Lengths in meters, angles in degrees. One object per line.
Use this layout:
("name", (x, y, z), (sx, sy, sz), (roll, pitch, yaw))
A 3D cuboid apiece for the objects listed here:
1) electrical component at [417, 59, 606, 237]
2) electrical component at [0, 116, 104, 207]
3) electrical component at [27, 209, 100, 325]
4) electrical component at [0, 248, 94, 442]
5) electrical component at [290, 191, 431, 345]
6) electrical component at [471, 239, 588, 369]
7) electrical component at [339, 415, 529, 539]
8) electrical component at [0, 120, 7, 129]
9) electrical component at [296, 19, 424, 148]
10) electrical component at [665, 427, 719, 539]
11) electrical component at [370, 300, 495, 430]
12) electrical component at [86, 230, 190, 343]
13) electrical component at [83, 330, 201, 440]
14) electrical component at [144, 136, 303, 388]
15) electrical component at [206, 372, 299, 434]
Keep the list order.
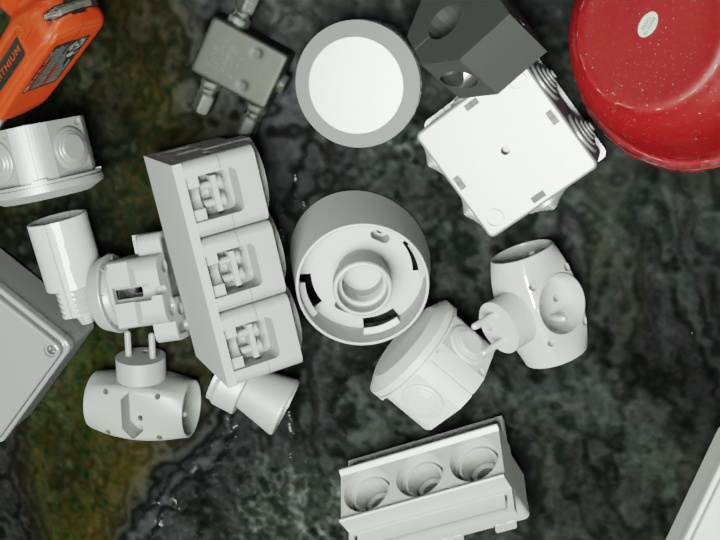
("electrical component", (0.096, -0.081, 0.691), (0.100, 0.048, 0.099), (-35, 95, 22))
("electrical component", (-0.222, -0.075, 0.744), (0.080, 0.080, 0.051), (-9, 100, 14))
("electrical component", (-0.210, 0.001, 0.784), (0.043, 0.043, 0.081), (-9, 105, 14))
("electrical component", (-0.277, 0.053, 0.807), (0.109, 0.056, 0.108), (39, 111, -2))
("electrical component", (0.000, 0.000, 0.742), (0.099, 0.064, 0.099), (0, 113, -1))
("electrical component", (0.107, 0.030, 0.713), (0.044, 0.079, 0.077), (0, 114, 58))
("electrical component", (0.053, 0.160, 0.765), (0.121, 0.078, 0.063), (-19, 131, 17))
("electrical component", (-0.285, -0.118, 0.762), (0.062, 0.043, 0.043), (32, 111, 2))
("electrical component", (0.002, -0.123, 0.697), (0.080, 0.051, 0.080), (3, 108, 11))
("electrical component", (0.278, 0.177, 0.731), (0.109, 0.056, 0.108), (20, 110, 5))
("electrical component", (0.049, 0.064, 0.732), (0.051, 0.080, 0.080), (40, 111, -8))
("electrical component", (-0.158, 0.014, 0.769), (0.057, 0.058, 0.078), (-8, 97, 13))
("electrical component", (-0.162, 0.083, 0.800), (0.077, 0.043, 0.079), (4, 108, 11))
("electrical component", (-0.089, -0.009, 0.726), (0.062, 0.089, 0.150), (-17, 106, -19))
("electrical component", (-0.078, 0.088, 0.783), (0.055, 0.045, 0.045), (27, 111, 3))
